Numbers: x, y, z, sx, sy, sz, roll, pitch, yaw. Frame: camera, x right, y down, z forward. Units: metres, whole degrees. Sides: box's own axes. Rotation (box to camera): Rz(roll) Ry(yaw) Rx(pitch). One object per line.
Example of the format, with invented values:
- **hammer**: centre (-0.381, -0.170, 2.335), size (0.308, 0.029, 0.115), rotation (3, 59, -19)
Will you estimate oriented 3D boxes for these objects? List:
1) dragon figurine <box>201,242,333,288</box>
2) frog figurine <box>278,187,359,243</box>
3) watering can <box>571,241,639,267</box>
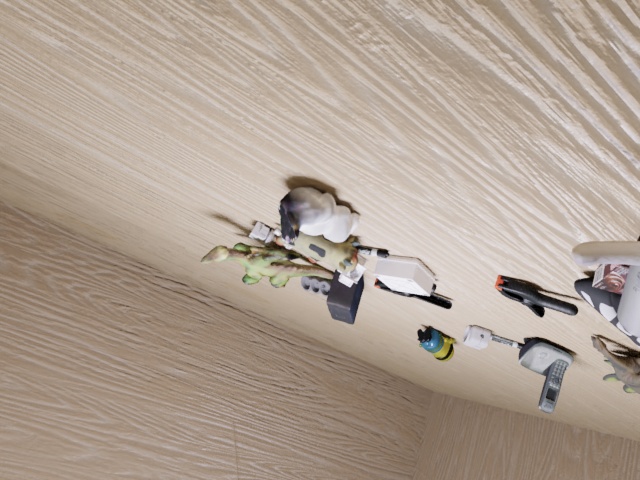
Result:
- **dragon figurine**: centre (-0.117, 0.066, 1.413), size (0.410, 0.123, 0.241), rotation (6, 172, -14)
- **frog figurine**: centre (0.003, -0.051, 1.016), size (0.160, 0.124, 0.135), rotation (-12, 161, -19)
- **watering can**: centre (0.483, 0.019, 0.580), size (0.346, 0.106, 0.221), rotation (-12, 146, 28)
